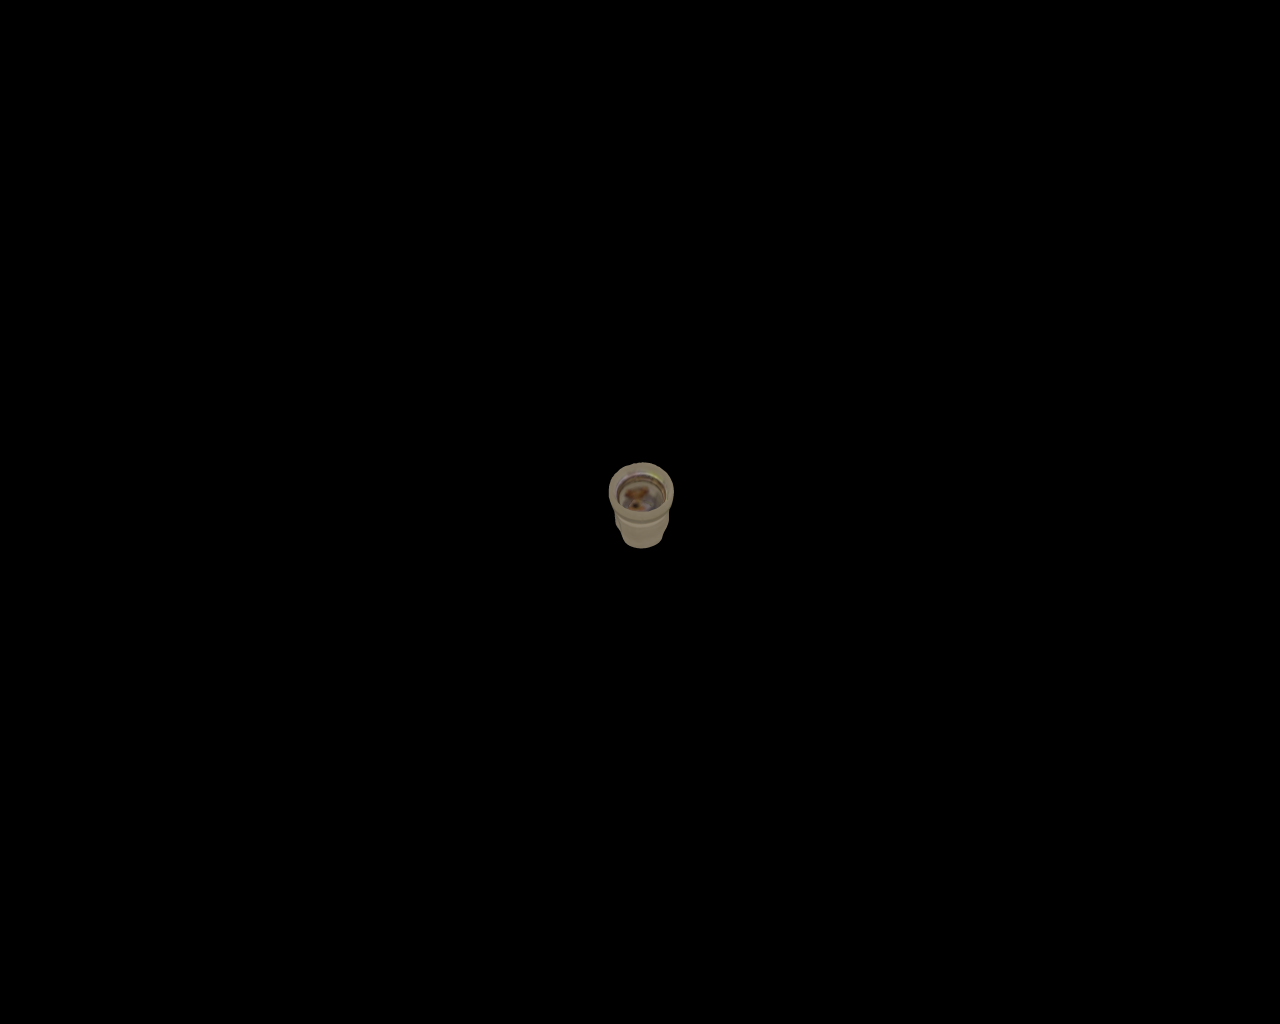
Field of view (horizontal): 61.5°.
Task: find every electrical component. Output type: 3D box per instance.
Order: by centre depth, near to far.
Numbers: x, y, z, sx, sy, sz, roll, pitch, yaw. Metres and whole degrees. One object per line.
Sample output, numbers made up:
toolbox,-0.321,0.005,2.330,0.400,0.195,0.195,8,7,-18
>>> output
electrical component,0.001,-0.003,0.650,0.040,0.040,0.046,0,-34,0
